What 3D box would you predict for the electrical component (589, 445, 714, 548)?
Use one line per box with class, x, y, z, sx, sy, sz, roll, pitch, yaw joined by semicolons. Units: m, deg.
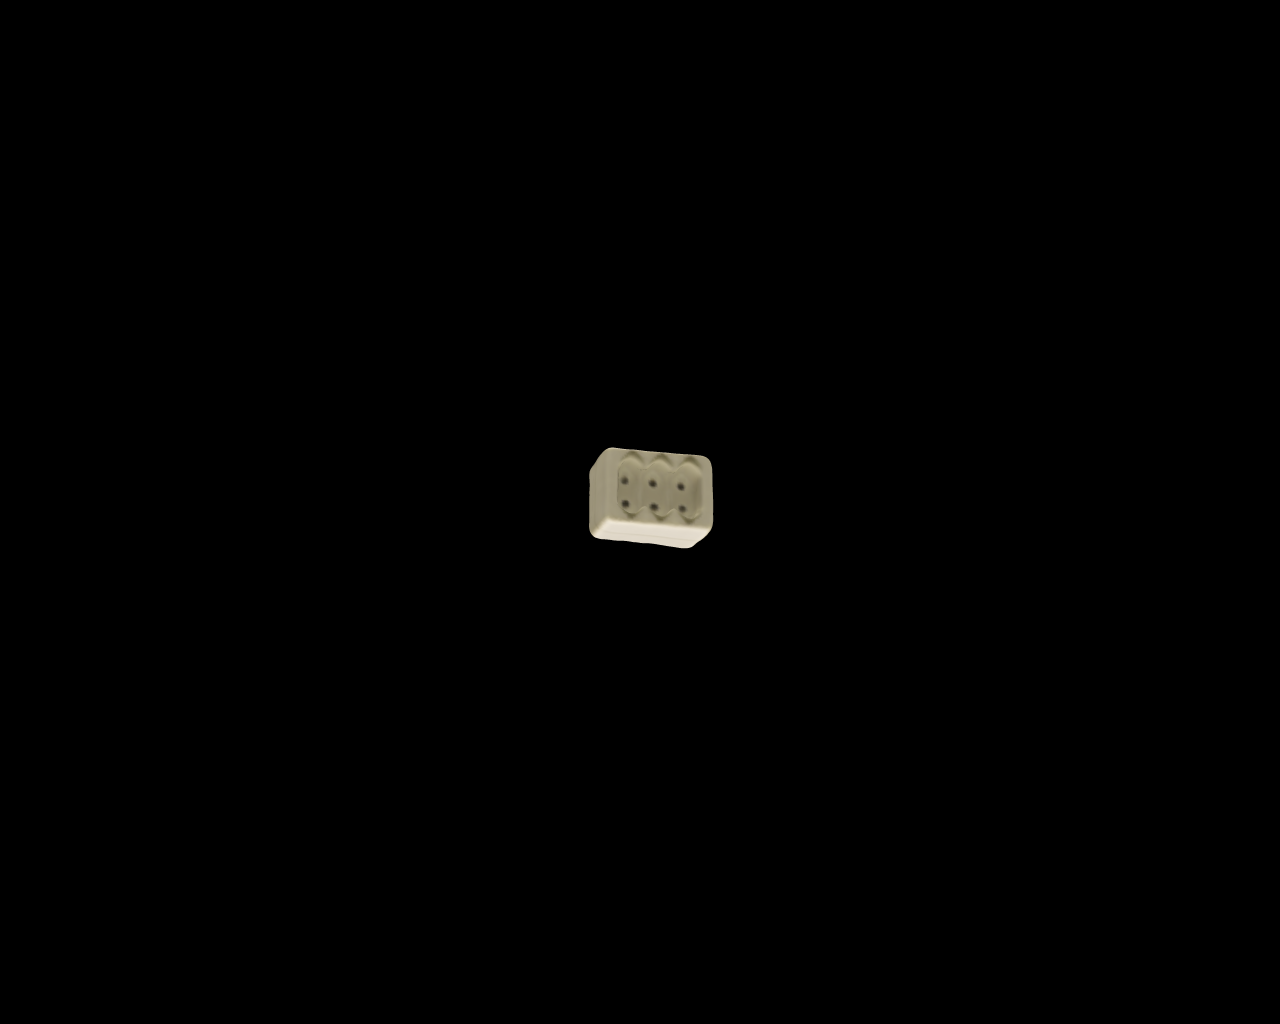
electrical component;0.001;-0.003;0.650;0.066;0.047;0.076;6;-19;-16
